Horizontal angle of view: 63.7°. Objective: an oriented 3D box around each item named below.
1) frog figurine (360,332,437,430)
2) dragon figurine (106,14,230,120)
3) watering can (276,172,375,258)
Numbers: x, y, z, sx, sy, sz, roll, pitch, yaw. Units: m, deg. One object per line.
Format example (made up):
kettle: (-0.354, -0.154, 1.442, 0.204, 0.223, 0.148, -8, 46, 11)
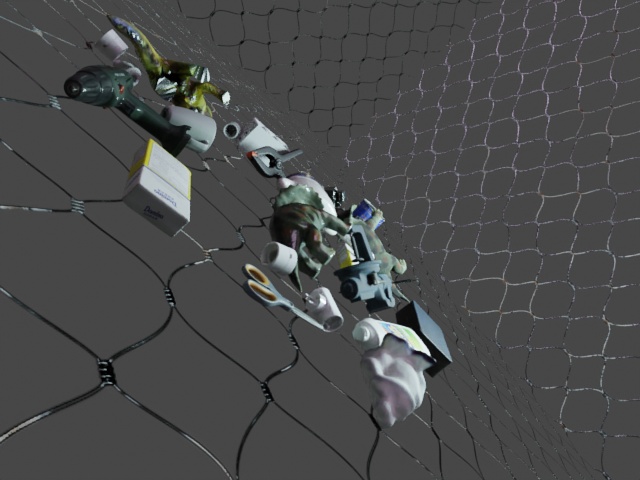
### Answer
frog figurine: (0.123, 0.260, 0.900, 0.135, 0.122, 0.163, 51, 45, -26)
dragon figurine: (-0.364, -0.384, 1.196, 0.245, 0.123, 0.403, 31, -10, 42)
watering can: (0.004, -0.073, 1.445, 0.344, 0.103, 0.229, 37, 14, -27)
